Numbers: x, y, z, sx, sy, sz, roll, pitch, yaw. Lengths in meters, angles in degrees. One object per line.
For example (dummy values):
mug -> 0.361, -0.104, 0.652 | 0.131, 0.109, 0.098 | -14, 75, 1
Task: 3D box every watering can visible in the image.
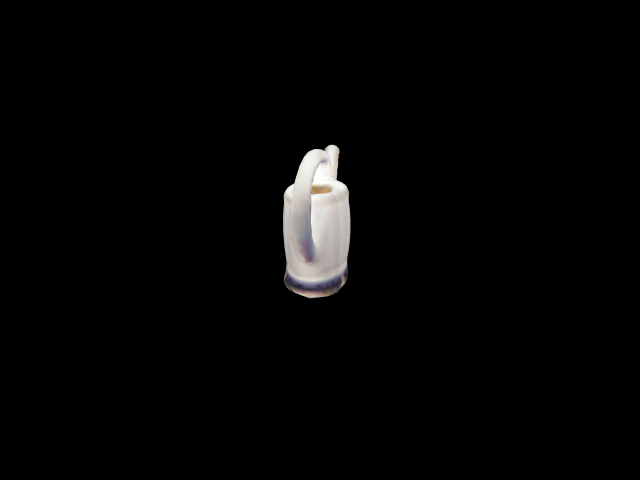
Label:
watering can -> 0.003, -0.043, 0.850 | 0.104, 0.221, 0.352 | 3, 17, 9
